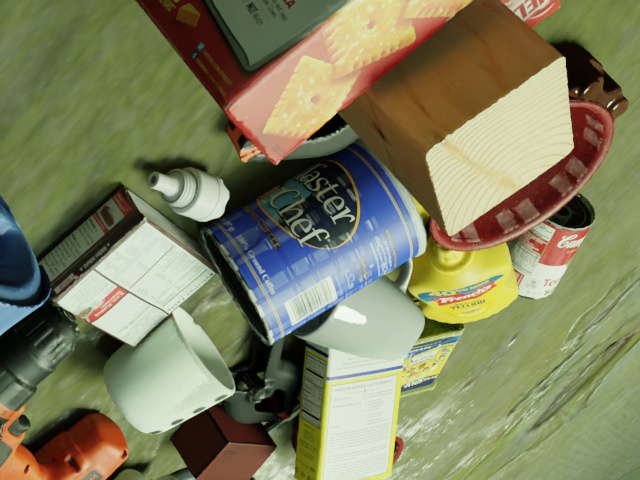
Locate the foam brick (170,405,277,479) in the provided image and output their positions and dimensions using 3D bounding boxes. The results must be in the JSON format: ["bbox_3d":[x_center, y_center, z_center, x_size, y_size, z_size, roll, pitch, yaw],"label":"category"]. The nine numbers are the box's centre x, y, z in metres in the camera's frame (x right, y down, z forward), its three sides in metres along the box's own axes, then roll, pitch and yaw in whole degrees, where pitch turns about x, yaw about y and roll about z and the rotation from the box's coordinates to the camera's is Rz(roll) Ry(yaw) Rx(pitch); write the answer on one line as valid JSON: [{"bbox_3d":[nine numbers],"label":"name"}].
[{"bbox_3d":[-0.090,0.193,1.011,0.053,0.051,0.078,-49,145,14],"label":"foam brick"}]

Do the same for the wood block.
[{"bbox_3d":[0.043,-0.114,0.617,0.090,0.206,0.090,-35,148,-5],"label":"wood block"}]

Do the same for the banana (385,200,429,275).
[{"bbox_3d":[0.065,-0.027,0.904,0.069,0.037,0.198,-9,137,-38],"label":"banana"}]

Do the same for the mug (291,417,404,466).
[{"bbox_3d":[0.018,0.208,1.104,0.117,0.082,0.093,-4,134,-43],"label":"mug"}]

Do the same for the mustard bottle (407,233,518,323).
[{"bbox_3d":[0.126,0.028,0.969,0.096,0.058,0.191,-12,161,10],"label":"mustard bottle"}]

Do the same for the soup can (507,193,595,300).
[{"bbox_3d":[0.222,0.002,1.064,0.068,0.068,0.102,-14,141,-33],"label":"soup can"}]

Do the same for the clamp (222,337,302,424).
[{"bbox_3d":[-0.070,0.130,0.966,0.120,0.039,0.171,-24,144,-5],"label":"clamp"}]

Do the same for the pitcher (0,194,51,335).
[{"bbox_3d":[-0.284,0.056,0.586,0.243,0.145,0.149,-41,112,10],"label":"pitcher"}]

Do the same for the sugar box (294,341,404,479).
[{"bbox_3d":[0.029,0.141,0.998,0.093,0.048,0.176,-3,103,-36],"label":"sugar box"}]

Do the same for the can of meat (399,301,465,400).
[{"bbox_3d":[0.088,0.111,1.079,0.101,0.057,0.084,-8,134,-39],"label":"can of meat"}]

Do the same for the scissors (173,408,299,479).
[{"bbox_3d":[-0.095,0.219,1.071,0.202,0.016,0.096,-47,146,10],"label":"scissors"}]

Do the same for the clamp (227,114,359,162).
[{"bbox_3d":[0.038,-0.106,0.758,0.210,0.036,0.164,-29,147,1],"label":"clamp"}]

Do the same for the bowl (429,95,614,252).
[{"bbox_3d":[0.142,-0.063,0.818,0.162,0.055,0.162,-22,148,-15],"label":"bowl"}]

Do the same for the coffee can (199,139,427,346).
[{"bbox_3d":[-0.005,0.001,0.809,0.140,0.103,0.103,-31,147,-12],"label":"coffee can"}]

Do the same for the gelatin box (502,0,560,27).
[{"bbox_3d":[0.134,-0.178,0.791,0.089,0.030,0.073,-35,148,-3],"label":"gelatin box"}]

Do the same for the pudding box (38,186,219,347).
[{"bbox_3d":[-0.137,0.022,0.767,0.090,0.039,0.113,-42,150,2],"label":"pudding box"}]

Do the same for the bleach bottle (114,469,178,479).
[{"bbox_3d":[-0.231,0.252,0.921,0.250,0.103,0.068,-16,150,-41],"label":"bleach bottle"}]

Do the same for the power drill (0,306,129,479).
[{"bbox_3d":[-0.224,0.143,0.817,0.184,0.057,0.187,-40,146,-2],"label":"power drill"}]

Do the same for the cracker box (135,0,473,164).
[{"bbox_3d":[0.005,-0.169,0.554,0.214,0.164,0.072,-40,149,2],"label":"cracker box"}]
